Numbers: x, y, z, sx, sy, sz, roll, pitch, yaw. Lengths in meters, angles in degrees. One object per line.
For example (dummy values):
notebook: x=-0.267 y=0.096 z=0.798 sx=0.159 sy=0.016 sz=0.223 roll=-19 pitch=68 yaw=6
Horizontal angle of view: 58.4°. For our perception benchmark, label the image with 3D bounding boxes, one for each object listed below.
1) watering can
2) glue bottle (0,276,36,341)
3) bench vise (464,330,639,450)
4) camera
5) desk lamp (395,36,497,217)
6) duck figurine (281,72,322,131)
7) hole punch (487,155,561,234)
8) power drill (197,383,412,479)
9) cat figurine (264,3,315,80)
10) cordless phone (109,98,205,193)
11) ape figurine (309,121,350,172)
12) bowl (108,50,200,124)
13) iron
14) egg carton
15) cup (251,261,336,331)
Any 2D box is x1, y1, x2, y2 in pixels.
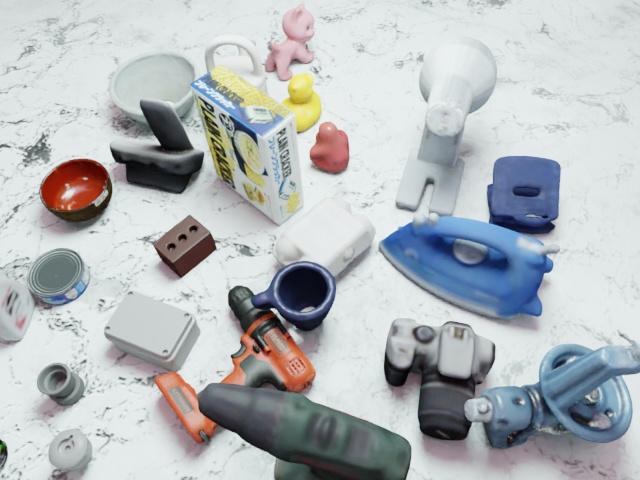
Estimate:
watering can: x=-0.144 y=-0.279 z=0.993 sx=0.101 sy=0.194 sz=0.172 roll=-14 pitch=58 yaw=-6
glue bottle: x=-0.456 y=0.074 z=0.794 sx=0.037 sy=0.173 sz=0.078 roll=-2 pitch=57 yaw=2
bench vise: x=0.284 y=0.186 z=0.663 sx=0.207 sy=0.220 sz=0.121 roll=-24 pitch=59 yaw=-12
camera: x=0.151 y=0.179 z=0.744 sx=0.143 sy=0.101 sz=0.137 roll=9 pitch=58 yaw=8
desk lamp: x=0.199 y=-0.180 z=0.903 sx=0.117 sy=0.214 sz=0.203 roll=13 pitch=59 yaw=11
duck figurine: x=-0.038 y=-0.257 z=1.038 sx=0.077 sy=0.086 sz=0.105 roll=19 pitch=60 yaw=14
hole punch: x=0.323 y=-0.071 z=0.901 sx=0.108 sy=0.091 sz=0.101 roll=4 pitch=58 yaw=5
power drill: x=-0.015 y=0.235 z=0.652 sx=0.229 sy=0.208 sz=0.075 roll=11 pitch=59 yaw=10
cat figurine: x=-0.055 y=-0.395 z=1.108 sx=0.067 sy=0.118 sz=0.128 roll=32 pitch=64 yaw=21
cordless phone: x=-0.278 y=-0.172 z=0.936 sx=0.147 sy=0.185 sz=0.094 roll=8 pitch=58 yaw=8
ape figurine: x=0.017 y=-0.165 z=0.974 sx=0.078 sy=0.092 sz=0.076 roll=-21 pitch=59 yaw=-10
bowl: x=-0.298 y=-0.271 z=1.065 sx=0.167 sy=0.075 sz=0.167 roll=-1 pitch=58 yaw=2
iron: x=0.208 y=0.013 z=0.823 sx=0.257 sy=0.141 sz=0.119 roll=18 pitch=60 yaw=13
egg carton: x=0.008 y=0.003 z=0.881 sx=0.107 sy=0.069 sz=0.150 roll=38 pitch=67 yaw=23
cup: x=-0.034 y=0.093 z=0.811 sx=0.118 sy=0.095 sz=0.091 roll=-11 pitch=58 yaw=-5
